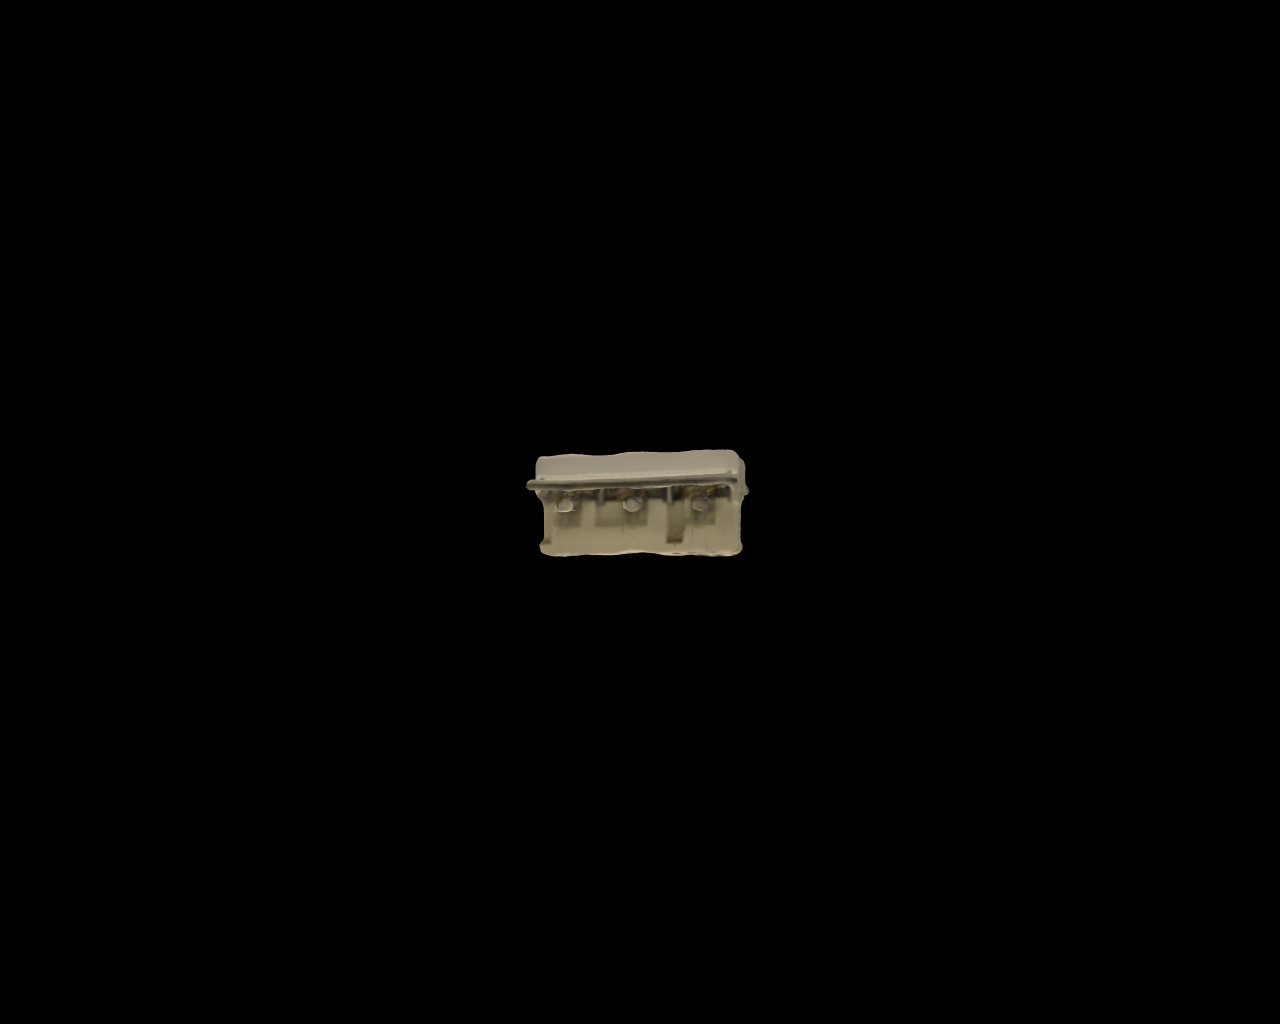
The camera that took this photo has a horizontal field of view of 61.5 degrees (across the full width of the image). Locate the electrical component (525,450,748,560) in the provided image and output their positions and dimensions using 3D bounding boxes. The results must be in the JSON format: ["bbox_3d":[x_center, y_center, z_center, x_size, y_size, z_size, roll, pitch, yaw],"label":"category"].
[{"bbox_3d":[0.001,-0.003,0.650,0.121,0.063,0.078,-1,-4,11],"label":"electrical component"}]
